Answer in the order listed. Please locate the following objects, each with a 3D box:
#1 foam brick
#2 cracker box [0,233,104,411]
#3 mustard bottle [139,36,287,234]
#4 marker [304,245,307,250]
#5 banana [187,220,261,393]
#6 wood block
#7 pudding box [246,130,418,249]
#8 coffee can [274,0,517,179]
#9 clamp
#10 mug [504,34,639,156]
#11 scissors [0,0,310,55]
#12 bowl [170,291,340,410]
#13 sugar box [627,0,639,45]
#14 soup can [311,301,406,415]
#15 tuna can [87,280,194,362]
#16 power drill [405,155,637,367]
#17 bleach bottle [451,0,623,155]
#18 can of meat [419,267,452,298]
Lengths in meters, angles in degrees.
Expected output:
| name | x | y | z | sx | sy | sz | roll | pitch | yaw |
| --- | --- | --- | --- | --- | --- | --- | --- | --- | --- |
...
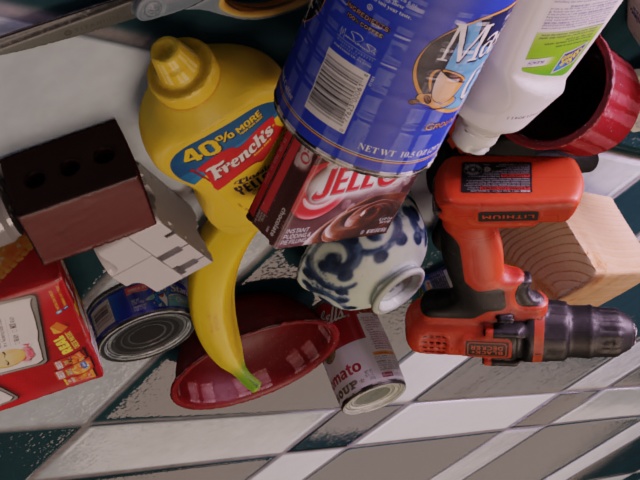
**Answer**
| name | x | y | z | sx | sy | sz | roll | pitch | yaw |
| --- | --- | --- | --- | --- | --- | --- | --- | --- | --- |
| foam brick | -0.148 | -0.029 | 0.661 | 0.078 | 0.053 | 0.051 | -21 | 143 | -8 |
| cracker box | -0.272 | 0.070 | 0.736 | 0.213 | 0.072 | 0.164 | -18 | 152 | -10 |
| mustard bottle | -0.058 | -0.070 | 0.663 | 0.096 | 0.058 | 0.191 | -28 | 154 | 5 |
| marker | -0.006 | 0.001 | 0.885 | 0.020 | 0.020 | 0.121 | -24 | 154 | 0 |
| banana | -0.070 | 0.031 | 0.827 | 0.070 | 0.037 | 0.198 | 14 | 128 | 12 |
| wood block | 0.224 | 0.014 | 0.977 | 0.090 | 0.091 | 0.205 | -35 | 163 | 26 |
| pudding box | 0.016 | -0.044 | 0.689 | 0.113 | 0.039 | 0.090 | -10 | 137 | -47 |
| coffee can | 0.044 | -0.119 | 0.576 | 0.102 | 0.103 | 0.140 | -6 | 137 | -33 |
| clamp | 0.150 | -0.060 | 0.879 | 0.164 | 0.036 | 0.210 | -29 | 158 | 7 |
| mug | 0.168 | -0.104 | 0.767 | 0.117 | 0.093 | 0.081 | -4 | 174 | 35 |
| scissors | -0.080 | -0.140 | 0.559 | 0.201 | 0.016 | 0.096 | -12 | 150 | -24 |
| bowl | -0.066 | 0.093 | 0.966 | 0.162 | 0.055 | 0.162 | -19 | 154 | -10 |
| sugar box | 0.253 | -0.194 | 0.703 | 0.093 | 0.048 | 0.176 | -25 | 158 | 4 |
| soup can | 0.034 | 0.108 | 1.026 | 0.068 | 0.102 | 0.068 | -18 | 153 | -9 |
| tuna can | -0.145 | 0.066 | 0.875 | 0.086 | 0.034 | 0.086 | -19 | 154 | -10 |
| power drill | 0.156 | 0.024 | 0.815 | 0.184 | 0.057 | 0.188 | 0 | 132 | 7 |
| bleach bottle | 0.133 | -0.147 | 0.638 | 0.102 | 0.068 | 0.251 | -10 | 145 | -30 |
| can of meat | 0.148 | 0.056 | 1.076 | 0.084 | 0.057 | 0.102 | -24 | 154 | 7 |
